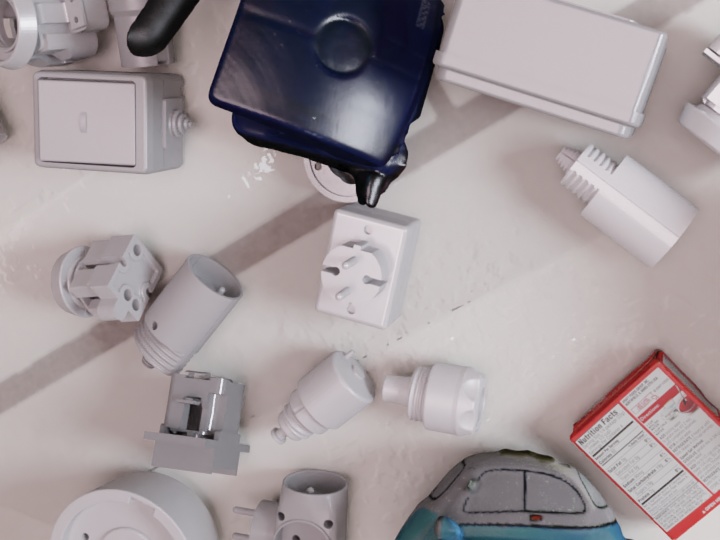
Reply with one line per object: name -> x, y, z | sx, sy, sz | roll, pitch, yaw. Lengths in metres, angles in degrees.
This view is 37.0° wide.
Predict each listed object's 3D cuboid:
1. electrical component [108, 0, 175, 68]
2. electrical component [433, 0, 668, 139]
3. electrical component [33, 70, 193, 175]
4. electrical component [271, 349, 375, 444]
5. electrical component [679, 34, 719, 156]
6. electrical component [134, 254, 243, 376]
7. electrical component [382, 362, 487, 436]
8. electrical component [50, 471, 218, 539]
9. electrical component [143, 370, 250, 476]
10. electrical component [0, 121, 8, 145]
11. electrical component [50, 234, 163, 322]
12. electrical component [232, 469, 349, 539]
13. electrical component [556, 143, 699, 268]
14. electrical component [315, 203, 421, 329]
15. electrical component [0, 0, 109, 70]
electrical component -> -0.137, -0.153, 0.681 | 0.040, 0.040, 0.046 | 0, 105, 16
electrical component -> 0.106, -0.113, 0.580 | 0.109, 0.109, 0.056 | 20, 102, 12
electrical component -> -0.155, -0.095, 0.685 | 0.096, 0.061, 0.061 | 5, 101, 15
electrical component -> -0.026, 0.086, 0.691 | 0.078, 0.040, 0.040 | -40, 87, 19
electrical component -> 0.211, -0.087, 0.581 | 0.078, 0.058, 0.057 | 40, 105, 6
electrical component -> -0.118, 0.033, 0.707 | 0.043, 0.043, 0.081 | 42, 109, 6
electrical component -> 0.045, 0.078, 0.667 | 0.062, 0.043, 0.043 | 8, 102, 17
electrical component -> -0.149, 0.190, 0.735 | 0.108, 0.060, 0.108 | 3, 101, 16
electrical component -> -0.103, 0.100, 0.702 | 0.042, 0.081, 0.063 | 6, 79, 15
electrical component -> -0.291, -0.108, 0.731 | 0.079, 0.044, 0.077 | -27, 92, 19
electrical component -> -0.169, 0.007, 0.710 | 0.055, 0.066, 0.048 | -4, 138, 28
electrical component -> -0.048, 0.173, 0.711 | 0.079, 0.044, 0.077 | 6, 102, 16
electrical component -> 0.147, -0.043, 0.615 | 0.081, 0.043, 0.043 | 38, 108, 7
electrical component -> 0.000, 0.000, 0.648 | 0.047, 0.077, 0.065 | 15, 104, 13
electrical component -> -0.207, -0.156, 0.678 | 0.078, 0.057, 0.058 | -6, 98, 39
